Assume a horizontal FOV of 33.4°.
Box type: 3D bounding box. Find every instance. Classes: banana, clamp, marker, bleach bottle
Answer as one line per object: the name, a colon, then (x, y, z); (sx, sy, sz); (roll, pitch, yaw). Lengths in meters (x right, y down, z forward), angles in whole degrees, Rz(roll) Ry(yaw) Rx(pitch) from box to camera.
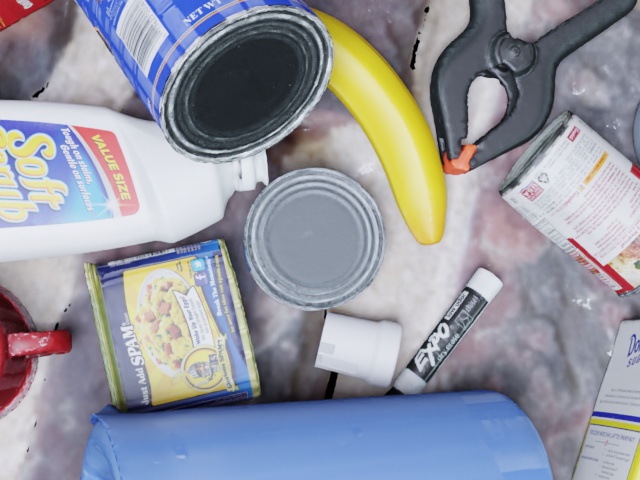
banana: (0.020, -0.085, 0.665); (0.198, 0.037, 0.070); (43, 101, 1)
clamp: (0.130, -0.116, 0.676); (0.120, 0.039, 0.171); (17, 86, 2)
marker: (0.070, 0.069, 0.659); (0.020, 0.020, 0.121); (38, 82, -1)
bleach bottle: (-0.157, -0.041, 0.619); (0.250, 0.068, 0.102); (-6, 83, -5)

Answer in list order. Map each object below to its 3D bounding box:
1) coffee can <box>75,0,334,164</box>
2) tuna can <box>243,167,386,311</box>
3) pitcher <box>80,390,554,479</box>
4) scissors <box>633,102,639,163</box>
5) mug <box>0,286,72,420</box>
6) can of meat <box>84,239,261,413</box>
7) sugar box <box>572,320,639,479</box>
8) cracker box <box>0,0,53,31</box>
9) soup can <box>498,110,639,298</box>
coffee can: (-0.071, -0.126, 0.590); (0.102, 0.103, 0.140); (-31, 58, -8)
tuna can: (-0.004, 0.001, 0.651); (0.086, 0.034, 0.086); (1, 84, -6)
pitcher: (0.002, 0.153, 0.559); (0.242, 0.145, 0.149); (-3, 88, -23)
scissors: (0.267, -0.130, 0.703); (0.096, 0.016, 0.201); (23, 83, -5)
mug: (-0.199, 0.063, 0.600); (0.117, 0.081, 0.093); (-3, 84, -6)
can of meat: (-0.086, 0.055, 0.626); (0.084, 0.057, 0.102); (-12, 85, -9)
sugar box: (0.187, 0.134, 0.627); (0.048, 0.093, 0.176); (23, 83, -4)
cracker box: (-0.171, -0.240, 0.641); (0.213, 0.072, 0.164); (-31, 87, -8)
soup can: (0.169, -0.022, 0.655); (0.102, 0.068, 0.068); (40, 81, 0)
